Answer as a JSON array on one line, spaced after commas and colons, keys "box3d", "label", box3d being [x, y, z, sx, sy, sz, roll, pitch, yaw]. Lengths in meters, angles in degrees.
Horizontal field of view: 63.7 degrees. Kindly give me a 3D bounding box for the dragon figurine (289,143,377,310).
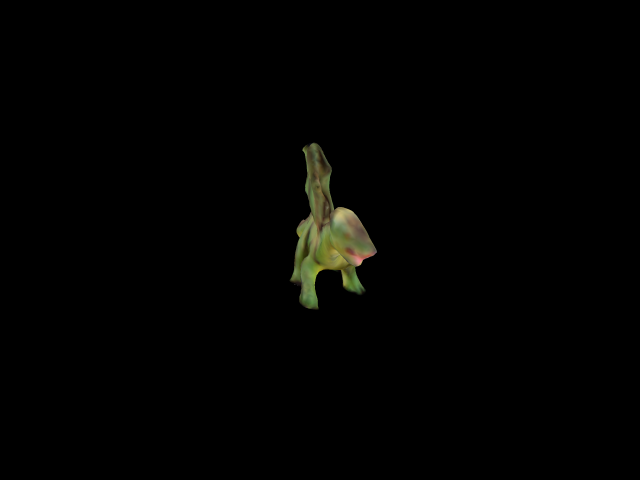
[{"box3d": [0.003, -0.043, 0.850, 0.122, 0.238, 0.417, -6, 25, -14], "label": "dragon figurine"}]
